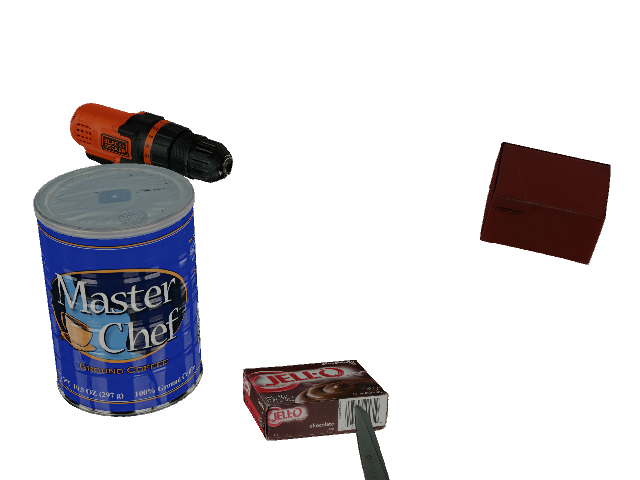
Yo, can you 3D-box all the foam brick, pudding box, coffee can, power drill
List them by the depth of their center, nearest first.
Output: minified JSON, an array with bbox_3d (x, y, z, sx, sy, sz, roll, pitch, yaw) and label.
[{"bbox_3d":[-0.133,0.032,0.720,0.103,0.140,0.103,0,27,0],"label":"coffee can"},{"bbox_3d":[0.155,-0.026,0.736,0.078,0.051,0.053,14,-37,6],"label":"foam brick"},{"bbox_3d":[-0.006,0.141,0.957,0.113,0.039,0.090,-1,15,-17],"label":"pudding box"},{"bbox_3d":[-0.169,-0.038,1.086,0.185,0.188,0.057,19,32,25],"label":"power drill"}]

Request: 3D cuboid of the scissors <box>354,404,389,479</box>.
[{"bbox_3d":[0.057,0.163,0.599,0.096,0.016,0.201,8,31,4],"label":"scissors"}]
